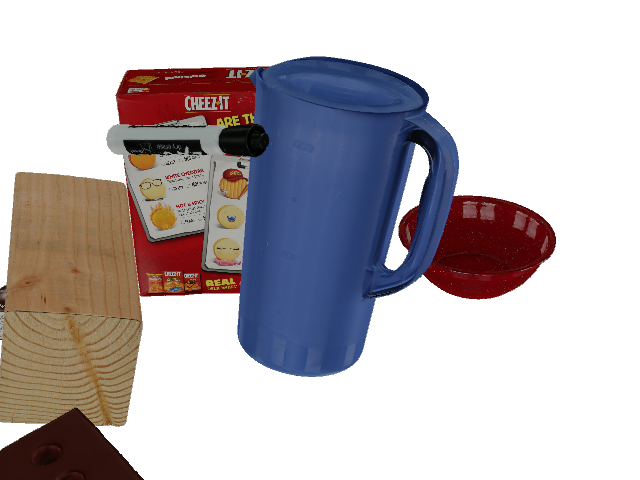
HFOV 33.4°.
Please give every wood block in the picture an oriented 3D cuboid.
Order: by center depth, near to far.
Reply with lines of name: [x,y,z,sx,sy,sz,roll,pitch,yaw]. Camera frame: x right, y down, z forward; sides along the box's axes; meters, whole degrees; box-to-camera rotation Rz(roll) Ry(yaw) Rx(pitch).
wood block: [-0.188,0.036,0.793,0.090,0.091,0.206,5,28,-17]

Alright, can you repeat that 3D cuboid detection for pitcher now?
pitcher: [0.009,-0.014,0.847,0.145,0.243,0.149,3,26,-14]

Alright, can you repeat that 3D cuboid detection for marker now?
marker: [-0.080,-0.060,0.634,0.121,0.020,0.020,5,3,37]

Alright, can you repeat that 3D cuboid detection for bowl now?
bowl: [0.160,0.014,1.111,0.162,0.055,0.162,0,31,0]

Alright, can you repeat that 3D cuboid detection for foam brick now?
foam brick: [-0.111,0.127,0.493,0.052,0.051,0.078,-29,43,-29]

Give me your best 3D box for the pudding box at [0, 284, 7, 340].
pudding box: [-0.262,0.068,1.032,0.114,0.039,0.090,4,19,19]

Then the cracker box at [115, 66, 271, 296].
cracker box: [-0.096,-0.053,1.002,0.164,0.214,0.072,-2,31,-1]
